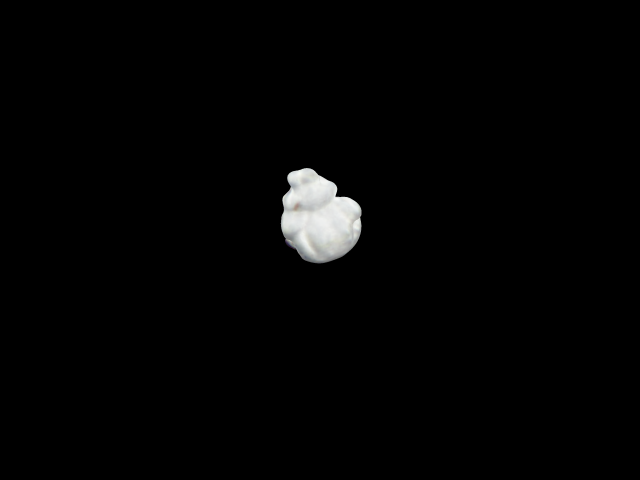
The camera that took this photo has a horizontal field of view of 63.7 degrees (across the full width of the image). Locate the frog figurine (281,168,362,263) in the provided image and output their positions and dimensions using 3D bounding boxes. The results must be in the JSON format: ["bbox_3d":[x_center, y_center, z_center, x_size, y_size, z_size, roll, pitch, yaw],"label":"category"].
[{"bbox_3d":[0.003,-0.043,0.850,0.137,0.126,0.155,-7,-42,-6],"label":"frog figurine"}]
